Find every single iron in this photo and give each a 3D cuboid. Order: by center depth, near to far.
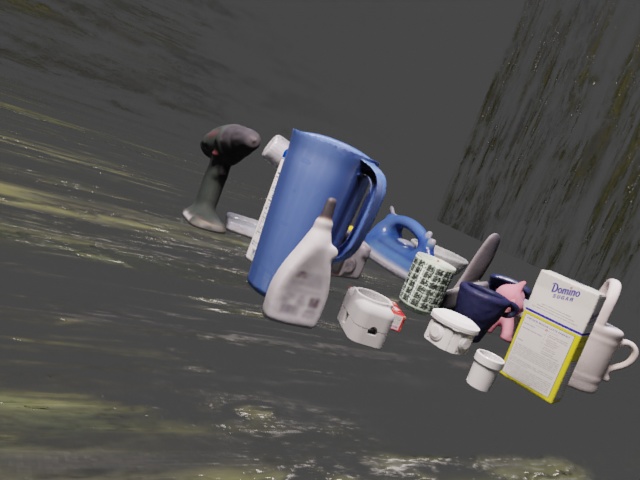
[{"bbox_3d":[0.215,0.014,1.402,0.119,0.141,0.257,14,12,-36],"label":"iron"}]

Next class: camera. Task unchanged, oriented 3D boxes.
[{"bbox_3d":[0.010,0.004,1.137,0.144,0.101,0.136,12,13,-44],"label":"camera"}]

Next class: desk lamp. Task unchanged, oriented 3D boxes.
[{"bbox_3d":[-0.067,-0.096,1.189,0.204,0.213,0.117,18,10,-17],"label":"desk lamp"}]

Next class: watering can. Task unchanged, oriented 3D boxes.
[{"bbox_3d":[0.459,0.153,0.989,0.173,0.194,0.101,21,9,-3],"label":"watering can"}]

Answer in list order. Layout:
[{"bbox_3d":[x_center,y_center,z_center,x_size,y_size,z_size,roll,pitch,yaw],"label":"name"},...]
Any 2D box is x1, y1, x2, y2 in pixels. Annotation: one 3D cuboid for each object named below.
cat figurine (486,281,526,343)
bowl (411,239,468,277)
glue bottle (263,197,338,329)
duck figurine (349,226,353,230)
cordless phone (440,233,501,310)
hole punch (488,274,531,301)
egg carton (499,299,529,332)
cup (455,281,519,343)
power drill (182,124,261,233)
[{"bbox_3d":[0.380,0.134,1.158,0.067,0.118,0.128,24,10,15],"label":"cat figurine"},{"bbox_3d":[0.312,0.060,1.557,0.167,0.075,0.167,21,9,-3],"label":"bowl"},{"bbox_3d":[-0.012,0.027,0.738,0.078,0.173,0.037,16,10,-25],"label":"glue bottle"},{"bbox_3d":[0.032,-0.024,1.389,0.105,0.086,0.077,18,10,-17],"label":"duck figurine"},{"bbox_3d":[0.306,0.068,1.162,0.094,0.185,0.148,24,10,20],"label":"cordless phone"},{"bbox_3d":[0.458,0.133,1.412,0.108,0.091,0.101,25,10,21],"label":"hole punch"},{"bbox_3d":[0.460,0.175,1.246,0.150,0.069,0.107,23,10,11],"label":"egg carton"},{"bbox_3d":[0.287,0.136,1.016,0.118,0.095,0.091,19,10,-12],"label":"cup"},{"bbox_3d":[-0.190,-0.126,1.101,0.076,0.208,0.228,15,11,-31],"label":"power drill"}]
